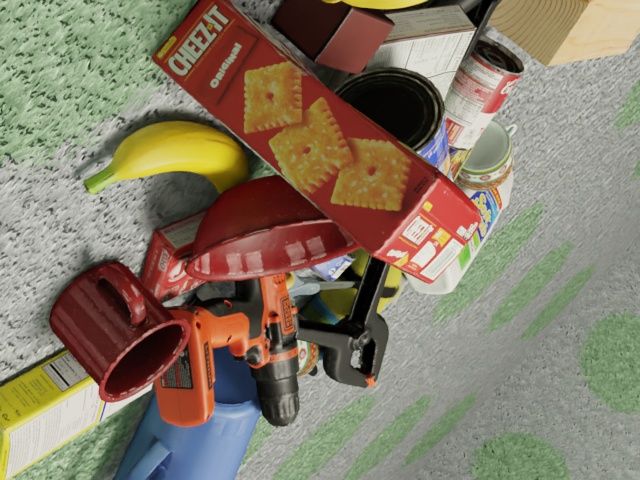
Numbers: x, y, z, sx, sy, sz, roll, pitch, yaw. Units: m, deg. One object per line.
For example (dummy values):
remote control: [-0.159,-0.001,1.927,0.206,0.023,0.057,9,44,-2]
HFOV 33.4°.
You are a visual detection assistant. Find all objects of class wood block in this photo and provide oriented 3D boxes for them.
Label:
wood block: [0.269,-0.248,1.107,0.205,0.091,0.090,-18,146,-51]

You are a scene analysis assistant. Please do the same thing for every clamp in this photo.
clamp: [0.148,-0.234,0.975,0.172,0.039,0.120,-55,161,25]
clamp: [0.043,0.096,1.220,0.164,0.036,0.210,-44,143,-15]

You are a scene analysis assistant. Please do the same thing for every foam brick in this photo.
foam brick: [0.011,-0.165,0.813,0.051,0.053,0.078,-53,159,19]

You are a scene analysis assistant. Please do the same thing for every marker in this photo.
marker: [-0.143,0.091,1.051,0.121,0.020,0.020,-49,160,9]

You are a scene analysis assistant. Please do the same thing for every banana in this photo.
banana: [-0.100,-0.062,0.826,0.070,0.037,0.197,-31,165,25]

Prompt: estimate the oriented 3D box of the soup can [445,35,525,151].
soup can: [0.154,-0.151,1.099,0.068,0.068,0.102,-19,147,-51]

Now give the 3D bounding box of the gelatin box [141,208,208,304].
gelatin box: [-0.113,0.011,0.943,0.089,0.030,0.073,-27,153,-42]

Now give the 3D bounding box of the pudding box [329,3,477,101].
pudding box: [0.071,-0.156,0.931,0.113,0.039,0.090,-15,146,-28]

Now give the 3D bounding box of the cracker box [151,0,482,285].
cracker box: [0.006,-0.069,0.752,0.072,0.214,0.164,-49,160,6]

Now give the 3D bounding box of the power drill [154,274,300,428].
power drill: [-0.082,0.111,1.009,0.187,0.057,0.184,-22,106,-61]

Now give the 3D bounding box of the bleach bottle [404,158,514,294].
bleach bottle: [0.179,-0.043,1.318,0.250,0.068,0.102,-49,128,-42]

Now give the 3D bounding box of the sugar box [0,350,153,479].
sugar box: [-0.222,0.138,0.950,0.175,0.048,0.093,-33,157,-40]

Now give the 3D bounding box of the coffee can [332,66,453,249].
coffee can: [0.061,-0.063,0.912,0.102,0.103,0.140,-40,148,-15]

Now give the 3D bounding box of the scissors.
scissors: [-0.028,0.062,1.170,0.096,0.016,0.201,-44,148,18]

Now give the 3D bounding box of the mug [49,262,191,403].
mug: [-0.165,0.066,0.867,0.093,0.081,0.117,-34,157,-29]

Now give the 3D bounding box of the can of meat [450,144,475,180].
can of meat: [0.116,-0.085,1.173,0.083,0.057,0.102,-28,154,-45]

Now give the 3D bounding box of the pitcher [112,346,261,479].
pitcher: [-0.149,0.230,1.154,0.144,0.149,0.243,12,127,-17]

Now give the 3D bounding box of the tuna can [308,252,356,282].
tuna can: [-0.007,0.001,1.051,0.034,0.086,0.086,-47,160,8]

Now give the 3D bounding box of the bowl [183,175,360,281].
bowl: [-0.037,-0.014,0.883,0.162,0.055,0.162,-11,166,-3]

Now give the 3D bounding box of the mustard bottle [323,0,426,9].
mustard bottle: [0.055,-0.209,0.753,0.191,0.096,0.058,-31,155,-36]
